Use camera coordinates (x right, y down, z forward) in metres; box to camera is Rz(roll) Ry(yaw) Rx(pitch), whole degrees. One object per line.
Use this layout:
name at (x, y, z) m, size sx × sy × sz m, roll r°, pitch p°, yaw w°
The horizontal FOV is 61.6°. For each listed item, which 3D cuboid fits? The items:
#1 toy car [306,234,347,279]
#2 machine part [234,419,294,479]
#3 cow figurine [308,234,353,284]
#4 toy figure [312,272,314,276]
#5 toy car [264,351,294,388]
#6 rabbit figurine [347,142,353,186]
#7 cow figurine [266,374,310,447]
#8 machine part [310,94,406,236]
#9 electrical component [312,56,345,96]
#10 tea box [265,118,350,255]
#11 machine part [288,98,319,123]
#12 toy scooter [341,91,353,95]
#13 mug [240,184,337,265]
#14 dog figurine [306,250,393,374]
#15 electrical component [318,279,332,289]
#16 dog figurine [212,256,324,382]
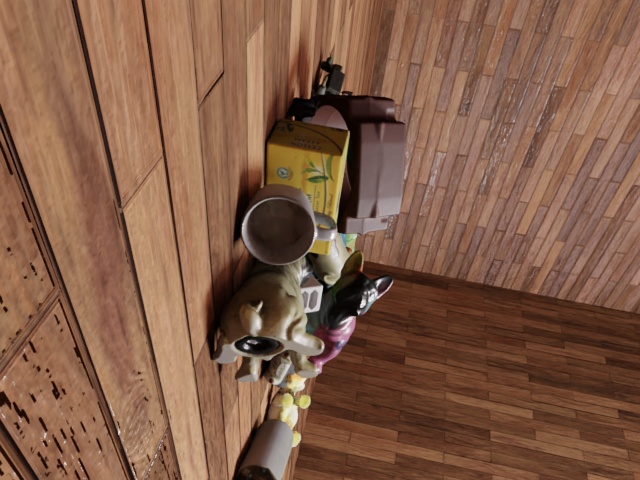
toy car at (-0.004, -0.006, 1.114) m, size 0.103 × 0.109 × 0.161 m, roll -121°, pitch -156°, yaw -61°
machine part at (-0.098, 0.394, 0.966) m, size 0.243 × 0.079 × 0.079 m, roll -53°, pitch 153°, yaw -79°
cow figurine at (-0.002, -0.003, 0.977) m, size 0.127 × 0.086 × 0.194 m, roll -84°, pitch 156°, yaw -55°
toy figure at (-0.050, 0.092, 0.967) m, size 0.154 × 0.058 × 0.064 m, roll -55°, pitch 150°, yaw -66°
toy car at (-0.066, 0.232, 1.048) m, size 0.073 × 0.056 × 0.201 m, roll -60°, pitch 174°, yaw 0°
rabbit figurine at (0.072, -0.103, 1.018) m, size 0.159 × 0.121 × 0.170 m, roll 58°, pitch 12°, yaw 19°
cow figurine at (-0.072, 0.346, 1.154) m, size 0.098 × 0.068 × 0.167 m, roll -17°, pitch -125°, yaw 62°
machine part at (0.045, -0.119, 0.823) m, size 0.201 × 0.087 × 0.201 m, roll -150°, pitch -123°, yaw -61°
electrical component at (0.012, -0.278, 0.961) m, size 0.078 × 0.045 × 0.102 m, roll -30°, pitch -141°, yaw 58°
tea box at (-0.020, -0.068, 0.719) m, size 0.068 × 0.098 × 0.169 m, roll -75°, pitch 172°, yaw -47°
machine part at (-0.031, -0.139, 0.796) m, size 0.084 × 0.039 × 0.138 m, roll -63°, pitch 166°, yaw -54°
toy scooter at (0.054, -0.280, 1.236) m, size 0.183 × 0.075 × 0.135 m, roll 97°, pitch 6°, yaw -70°
mug at (-0.036, -0.028, 0.631) m, size 0.107 × 0.110 × 0.080 m, roll -100°, pitch -166°, yaw -67°
dog figurine at (0.029, 0.121, 0.965) m, size 0.219 × 0.108 × 0.191 m, roll -49°, pitch -179°, yaw 5°
electrical component at (0.027, 0.111, 1.103) m, size 0.058 × 0.115 × 0.134 m, roll 52°, pitch -28°, yaw 29°
dog figurine at (-0.061, 0.054, 0.642) m, size 0.172 × 0.121 × 0.190 m, roll 99°, pitch -10°, yaw -57°
